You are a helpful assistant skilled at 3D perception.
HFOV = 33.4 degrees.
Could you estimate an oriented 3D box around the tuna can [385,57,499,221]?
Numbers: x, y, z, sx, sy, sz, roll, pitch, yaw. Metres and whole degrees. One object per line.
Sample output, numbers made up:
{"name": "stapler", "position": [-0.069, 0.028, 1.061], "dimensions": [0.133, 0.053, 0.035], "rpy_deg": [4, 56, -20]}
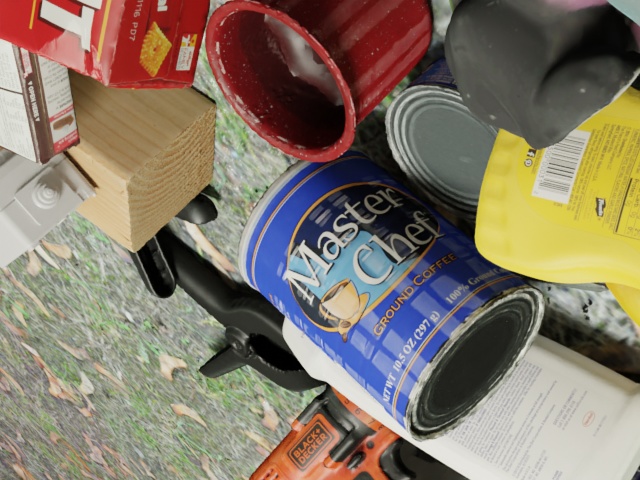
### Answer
{"name": "tuna can", "position": [0.078, -0.053, 0.554], "dimensions": [0.086, 0.033, 0.086], "rpy_deg": [31, 147, 22]}

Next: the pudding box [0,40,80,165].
{"name": "pudding box", "position": [-0.206, -0.107, 0.663], "dimensions": [0.114, 0.039, 0.090], "rpy_deg": [25, 135, 29]}

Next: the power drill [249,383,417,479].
{"name": "power drill", "position": [0.063, 0.164, 0.698], "dimensions": [0.188, 0.184, 0.057], "rpy_deg": [46, -167, 24]}

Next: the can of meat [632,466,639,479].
{"name": "can of meat", "position": [0.201, 0.190, 0.657], "dimensions": [0.102, 0.083, 0.058], "rpy_deg": [50, 150, -11]}

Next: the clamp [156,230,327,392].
{"name": "clamp", "position": [-0.063, 0.067, 0.872], "dimensions": [0.210, 0.036, 0.164], "rpy_deg": [9, 134, 47]}

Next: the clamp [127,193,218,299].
{"name": "clamp", "position": [-0.156, -0.033, 0.843], "dimensions": [0.171, 0.039, 0.120], "rpy_deg": [41, 130, 18]}

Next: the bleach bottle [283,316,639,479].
{"name": "bleach bottle", "position": [0.074, 0.074, 0.649], "dimensions": [0.251, 0.102, 0.068], "rpy_deg": [30, 175, 25]}

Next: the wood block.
{"name": "wood block", "position": [-0.181, -0.097, 0.757], "dimensions": [0.206, 0.090, 0.091], "rpy_deg": [35, 150, 15]}

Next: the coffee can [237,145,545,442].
{"name": "coffee can", "position": [0.037, 0.026, 0.589], "dimensions": [0.140, 0.102, 0.103], "rpy_deg": [41, 152, 30]}

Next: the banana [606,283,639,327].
{"name": "banana", "position": [0.213, 0.086, 0.560], "dimensions": [0.070, 0.037, 0.197], "rpy_deg": [-5, 124, 51]}

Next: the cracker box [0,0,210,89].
{"name": "cracker box", "position": [-0.147, -0.188, 0.551], "dimensions": [0.214, 0.071, 0.164], "rpy_deg": [26, 113, 30]}

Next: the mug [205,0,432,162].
{"name": "mug", "position": [-0.005, -0.101, 0.546], "dimensions": [0.117, 0.081, 0.093], "rpy_deg": [7, 134, 46]}

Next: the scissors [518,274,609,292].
{"name": "scissors", "position": [0.084, 0.022, 0.660], "dimensions": [0.202, 0.016, 0.096], "rpy_deg": [24, 146, 31]}

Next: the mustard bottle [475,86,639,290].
{"name": "mustard bottle", "position": [0.164, -0.013, 0.445], "dimensions": [0.192, 0.096, 0.058], "rpy_deg": [17, 176, 37]}
